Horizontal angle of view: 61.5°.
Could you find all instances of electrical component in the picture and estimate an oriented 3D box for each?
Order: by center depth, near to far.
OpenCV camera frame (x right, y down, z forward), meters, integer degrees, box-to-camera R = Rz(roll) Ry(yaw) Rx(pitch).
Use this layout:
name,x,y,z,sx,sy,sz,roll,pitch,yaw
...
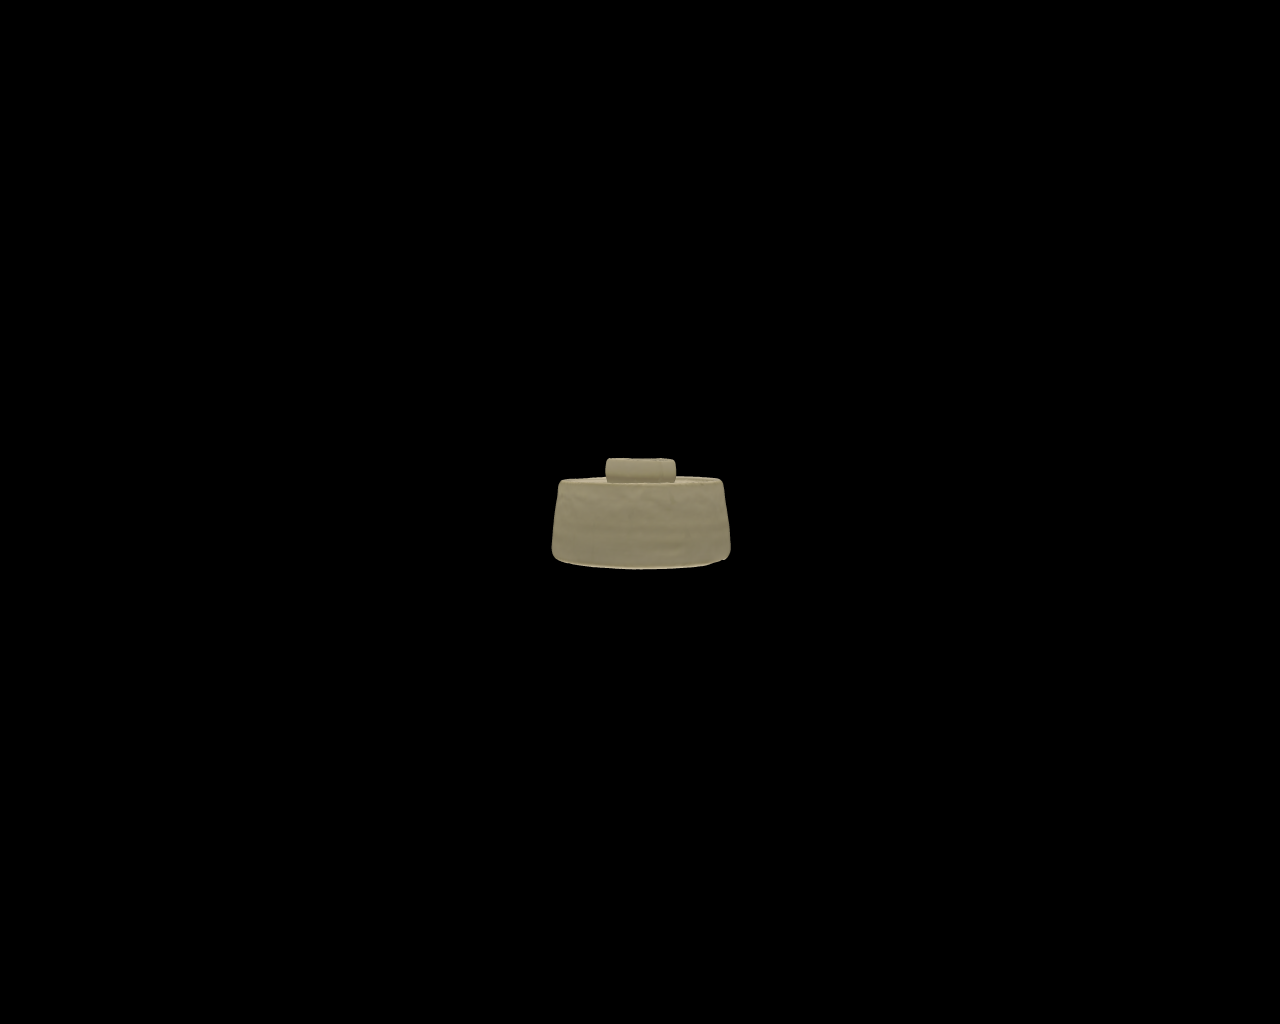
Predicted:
name,x,y,z,sx,sy,sz,roll,pitch,yaw
electrical component,0.001,-0.003,0.650,0.108,0.060,0.108,0,5,0
